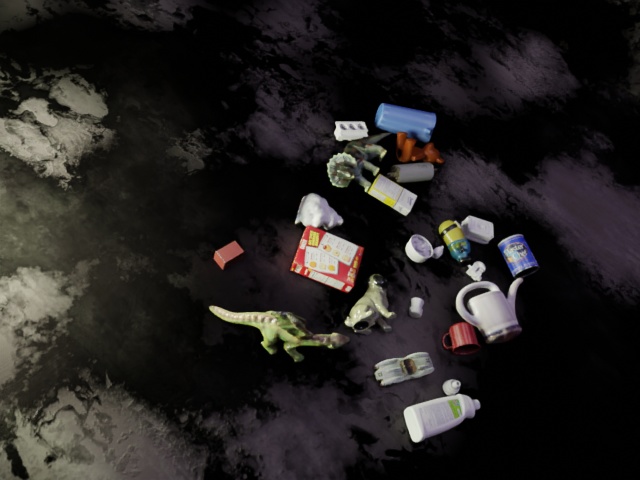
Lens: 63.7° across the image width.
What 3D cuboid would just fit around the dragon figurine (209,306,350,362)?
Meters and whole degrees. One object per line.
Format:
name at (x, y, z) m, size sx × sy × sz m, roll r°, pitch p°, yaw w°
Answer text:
dragon figurine at (-0.115, 0.240, 1.479) m, size 0.409 × 0.238 × 0.125 m, roll 20°, pitch 59°, yaw -8°

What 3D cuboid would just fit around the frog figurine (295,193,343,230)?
frog figurine at (0.006, -0.091, 1.813) m, size 0.159 × 0.120 × 0.140 m, roll 16°, pitch 34°, yaw 4°

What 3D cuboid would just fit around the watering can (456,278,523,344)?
watering can at (0.638, 0.243, 1.822) m, size 0.349 × 0.102 × 0.228 m, roll -8°, pitch 63°, yaw -27°
